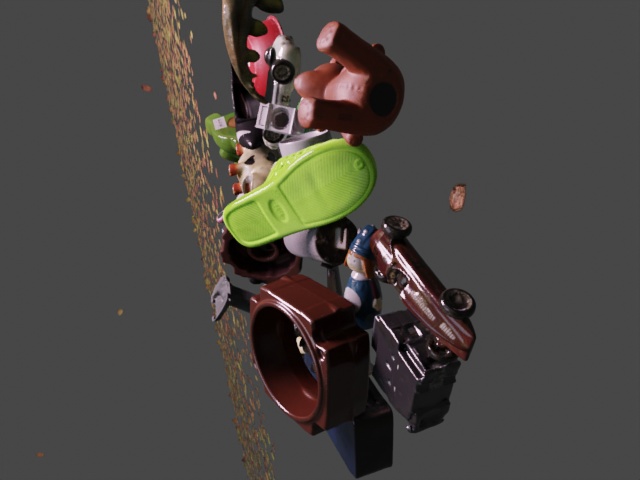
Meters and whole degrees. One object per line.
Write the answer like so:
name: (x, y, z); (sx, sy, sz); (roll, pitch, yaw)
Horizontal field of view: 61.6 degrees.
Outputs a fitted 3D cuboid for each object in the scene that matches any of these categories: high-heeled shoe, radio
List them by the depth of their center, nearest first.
radio: (0.043, 0.277, 0.929); (0.230, 0.073, 0.131); (-136, 39, -56)
high-heeled shoe: (-0.144, -0.285, 1.075); (0.249, 0.086, 0.145); (-102, -5, -57)

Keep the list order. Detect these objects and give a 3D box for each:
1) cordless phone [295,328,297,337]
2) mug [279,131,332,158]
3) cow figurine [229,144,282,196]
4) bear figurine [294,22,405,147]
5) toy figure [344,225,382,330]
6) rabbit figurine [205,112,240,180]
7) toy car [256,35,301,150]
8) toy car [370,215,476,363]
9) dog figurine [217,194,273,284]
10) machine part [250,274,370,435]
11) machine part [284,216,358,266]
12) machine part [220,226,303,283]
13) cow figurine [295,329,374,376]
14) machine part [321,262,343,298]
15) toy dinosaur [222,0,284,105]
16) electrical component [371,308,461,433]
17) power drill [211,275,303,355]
cordless phone: (-0.054, 0.130, 1.090); (0.146, 0.089, 0.184); (-48, 47, 50)
mug: (-0.002, -0.112, 0.838); (0.110, 0.081, 0.107); (6, 118, 45)
cow figurine: (-0.112, -0.131, 1.059); (0.195, 0.127, 0.085); (-92, -7, -58)
bear figurine: (0.014, -0.189, 0.663); (0.196, 0.132, 0.120); (36, 111, 57)
toy figure: (0.064, 0.053, 0.763); (0.064, 0.058, 0.154); (9, 117, 23)
rabbit figurine: (-0.165, -0.202, 1.228); (0.159, 0.121, 0.170); (56, 170, 35)
toy car: (-0.073, -0.256, 0.950); (0.074, 0.056, 0.201); (-112, 27, -46)
toy car: (0.113, 0.056, 0.630); (0.202, 0.053, 0.089); (-119, 29, -45)
dog figurine: (-0.113, -0.003, 1.178); (0.219, 0.191, 0.109); (49, 175, -33)
machine part: (-0.023, 0.168, 0.802); (0.201, 0.087, 0.201); (26, 122, 47)
machine part: (-0.002, -0.003, 0.882); (0.243, 0.079, 0.079); (-171, 71, -69)
machine part: (-0.110, 0.009, 1.057); (0.056, 0.179, 0.179); (-84, 1, -46)
cow figurine: (0.011, 0.170, 0.885); (0.168, 0.068, 0.098); (16, 127, 49)
machine part: (0.028, 0.094, 0.912); (0.084, 0.039, 0.138); (-134, 34, -62)
toy dinosaur: (-0.099, -0.414, 0.716); (0.105, 0.198, 0.470); (-111, 29, -51)
electrical component: (0.111, 0.154, 0.682); (0.134, 0.058, 0.114); (-126, 33, -50)
power drill: (-0.131, 0.162, 1.187); (0.086, 0.207, 0.232); (-61, 28, 25)
